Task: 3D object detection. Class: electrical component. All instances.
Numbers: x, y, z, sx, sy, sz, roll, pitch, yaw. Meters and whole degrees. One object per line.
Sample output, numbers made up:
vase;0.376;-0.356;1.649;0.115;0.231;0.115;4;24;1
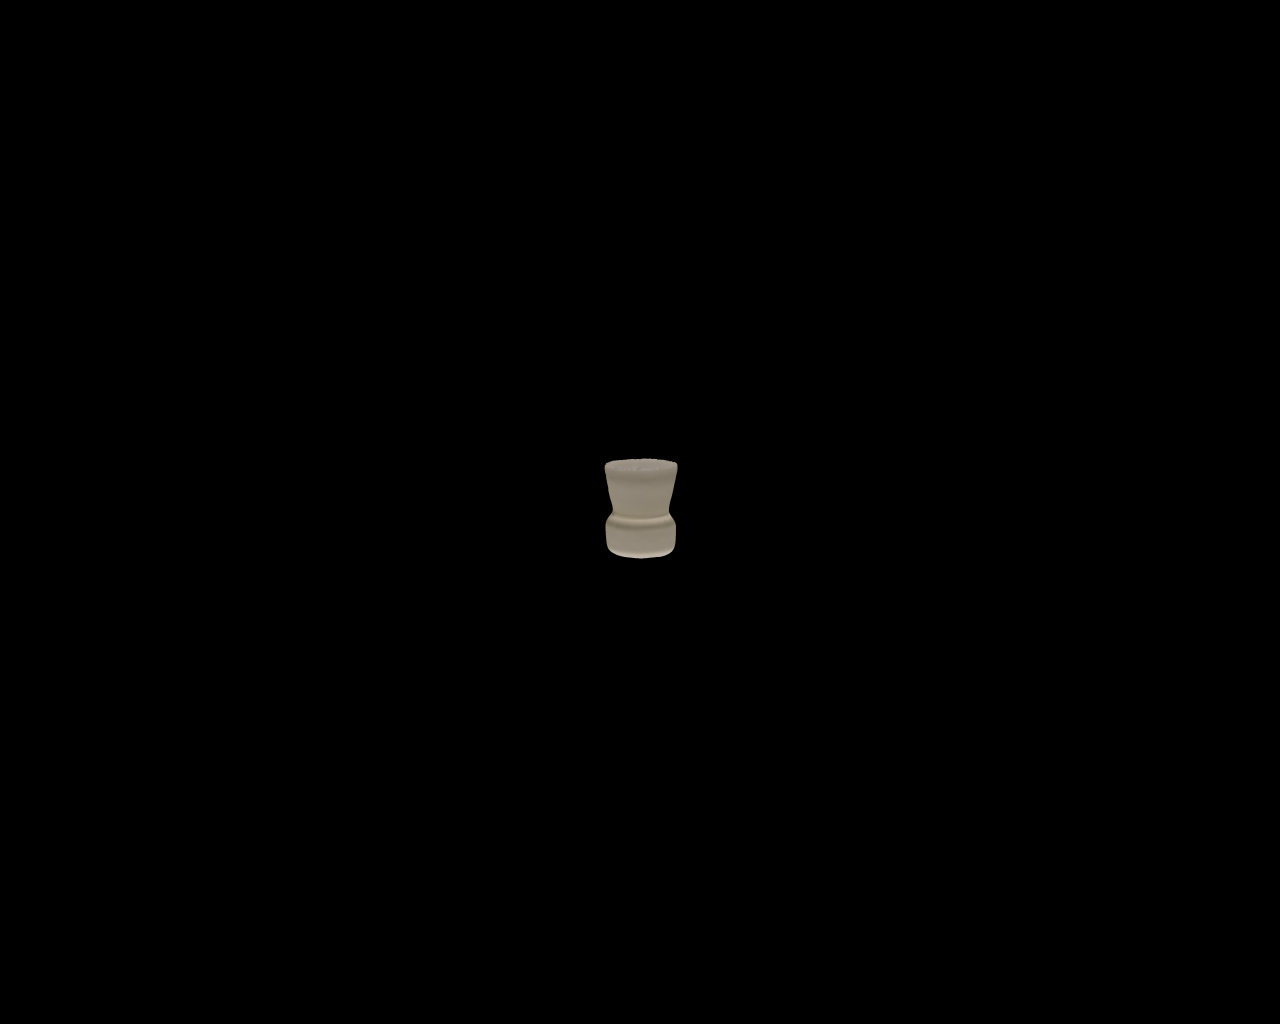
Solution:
electrical component;0.001;-0.003;0.650;0.045;0.055;0.045;0;12;0
